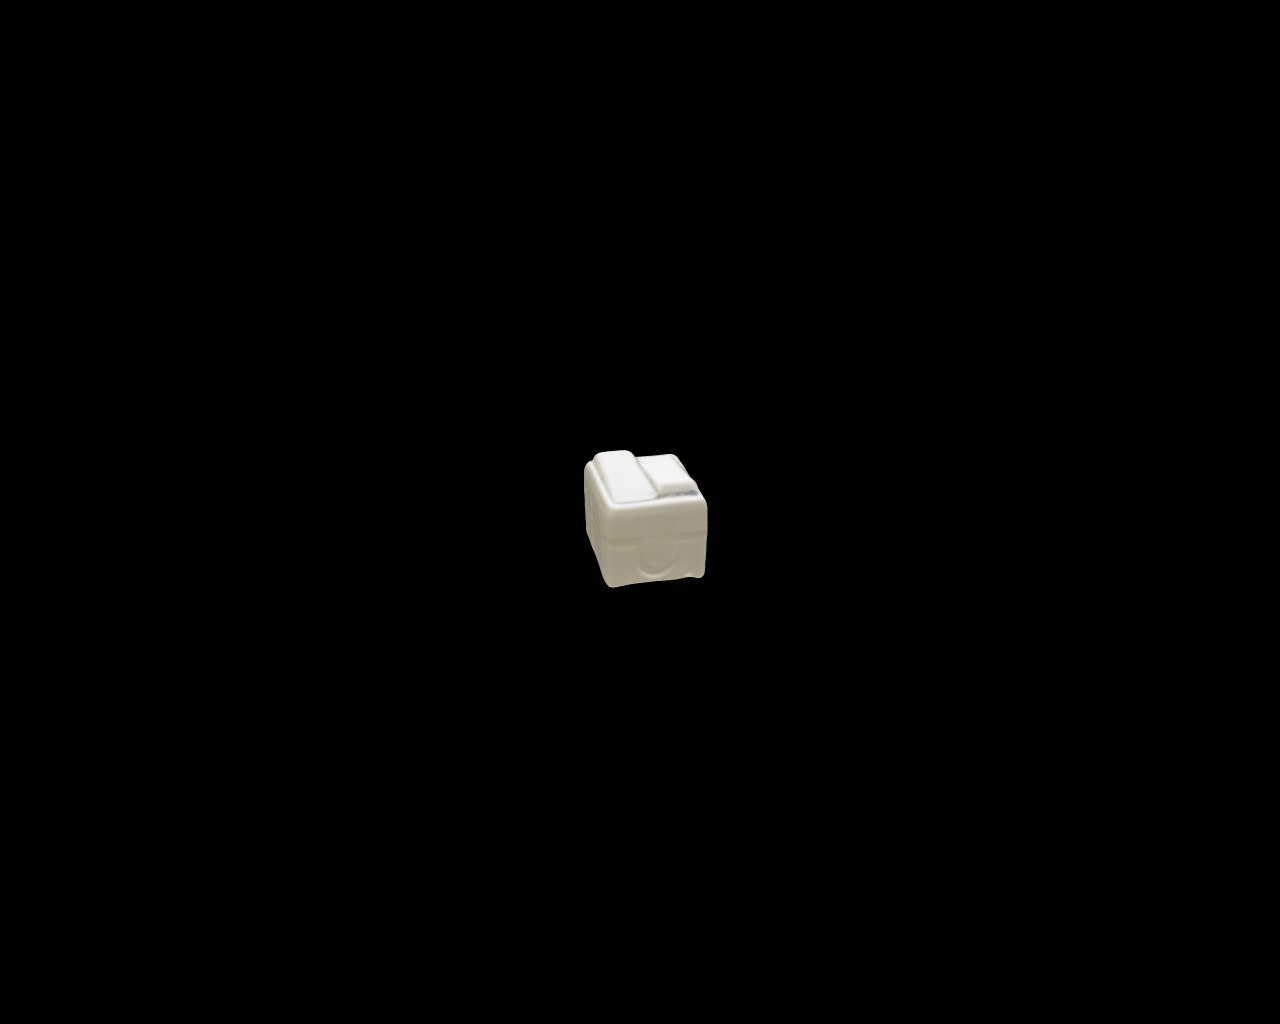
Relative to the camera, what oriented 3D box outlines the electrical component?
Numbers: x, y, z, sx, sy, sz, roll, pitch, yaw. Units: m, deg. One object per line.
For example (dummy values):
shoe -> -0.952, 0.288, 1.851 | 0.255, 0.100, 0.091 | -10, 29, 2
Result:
electrical component -> 0.001, -0.003, 0.650 | 0.062, 0.061, 0.096 | -5, 25, -10
